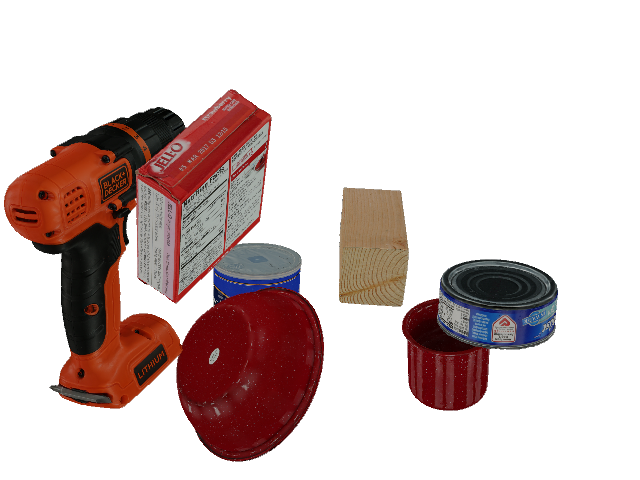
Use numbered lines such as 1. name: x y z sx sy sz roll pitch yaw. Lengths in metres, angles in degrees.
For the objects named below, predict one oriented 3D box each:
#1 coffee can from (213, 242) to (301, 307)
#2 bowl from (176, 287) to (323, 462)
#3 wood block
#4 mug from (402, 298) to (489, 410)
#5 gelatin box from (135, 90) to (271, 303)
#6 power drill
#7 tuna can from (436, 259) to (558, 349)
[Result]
1. coffee can: -0.075 0.085 1.249 0.103 0.140 0.103 2 20 -1
2. bowl: -0.075 0.108 0.932 0.162 0.162 0.055 0 -22 44
3. wood block: 0.074 0.005 1.545 0.091 0.090 0.206 4 26 -1
4. mug: 0.137 0.112 1.091 0.093 0.081 0.117 19 39 30
5. gelatin box: -0.060 -0.022 0.539 0.030 0.073 0.089 32 -35 16
6. power drill: -0.145 0.010 0.766 0.057 0.188 0.184 7 26 25
7. tuna can: 0.128 0.045 0.774 0.086 0.034 0.086 0 22 0
